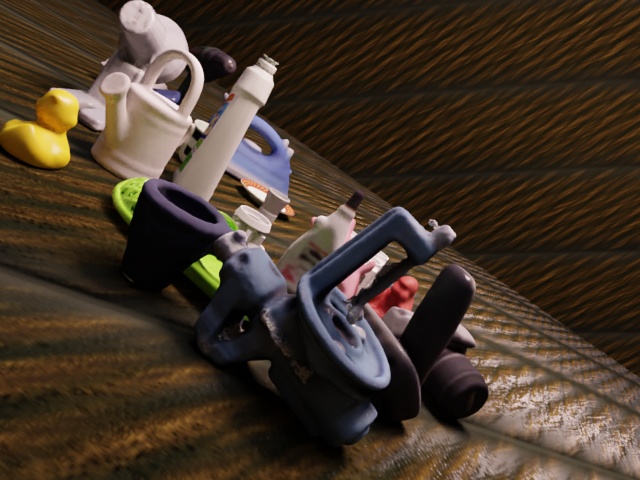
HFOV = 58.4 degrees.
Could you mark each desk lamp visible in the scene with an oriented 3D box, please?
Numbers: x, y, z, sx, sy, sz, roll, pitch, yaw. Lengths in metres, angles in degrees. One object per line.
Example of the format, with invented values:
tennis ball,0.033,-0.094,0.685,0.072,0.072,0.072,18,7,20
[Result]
desk lamp,-0.327,-0.299,0.980,0.118,0.213,0.203,34,12,-4

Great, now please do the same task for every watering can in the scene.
watering can,-0.236,-0.181,0.809,0.101,0.194,0.173,34,12,0

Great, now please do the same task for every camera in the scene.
camera,0.158,0.160,0.765,0.144,0.100,0.136,27,14,-34

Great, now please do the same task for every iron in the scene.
iron,-0.146,-0.203,1.267,0.259,0.141,0.118,29,13,-24

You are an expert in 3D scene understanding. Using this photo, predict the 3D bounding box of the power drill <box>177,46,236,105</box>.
power drill,-0.281,-0.343,1.291,0.076,0.208,0.228,25,15,-40

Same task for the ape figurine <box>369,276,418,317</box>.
ape figurine,0.125,0.098,0.940,0.076,0.092,0.077,25,15,-39

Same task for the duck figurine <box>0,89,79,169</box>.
duck figurine,-0.319,-0.137,0.673,0.077,0.086,0.104,33,12,-8

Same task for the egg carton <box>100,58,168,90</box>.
egg carton,-0.419,-0.354,1.297,0.107,0.069,0.151,39,13,22

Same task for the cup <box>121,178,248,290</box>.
cup,-0.141,0.007,0.569,0.118,0.095,0.091,31,12,-16

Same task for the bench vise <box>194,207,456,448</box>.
bench vise,0.001,0.045,0.498,0.207,0.219,0.121,34,12,-5

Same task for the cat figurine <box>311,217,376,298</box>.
cat figurine,0.029,0.022,0.914,0.127,0.117,0.067,36,12,9

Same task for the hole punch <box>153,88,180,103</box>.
hole punch,-0.345,-0.283,1.165,0.101,0.091,0.108,30,13,-21

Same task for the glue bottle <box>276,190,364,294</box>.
glue bottle,0.007,0.003,0.798,0.078,0.173,0.037,35,12,1

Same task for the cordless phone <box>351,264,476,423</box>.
cordless phone,0.093,0.093,0.646,0.094,0.185,0.147,26,15,-36
